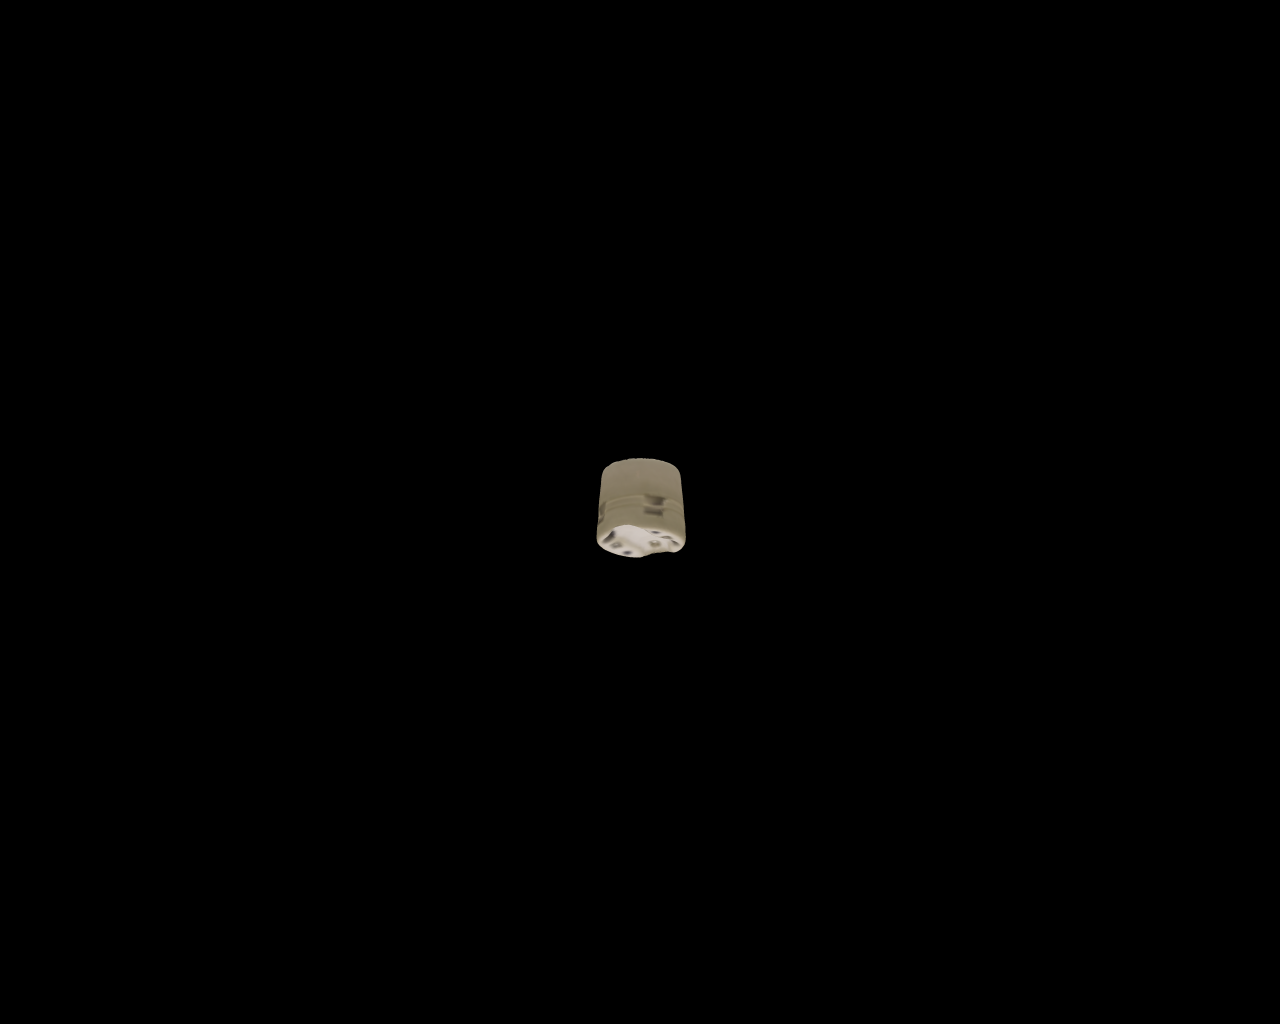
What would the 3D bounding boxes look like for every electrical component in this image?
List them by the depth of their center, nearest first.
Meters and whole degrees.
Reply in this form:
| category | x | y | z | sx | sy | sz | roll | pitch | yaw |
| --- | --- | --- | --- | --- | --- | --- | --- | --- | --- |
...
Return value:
| category | x | y | z | sx | sy | sz | roll | pitch | yaw |
| --- | --- | --- | --- | --- | --- | --- | --- | --- | --- |
| electrical component | 0.001 | -0.003 | 0.650 | 0.055 | 0.047 | 0.055 | 0 | -22 | 0 |
